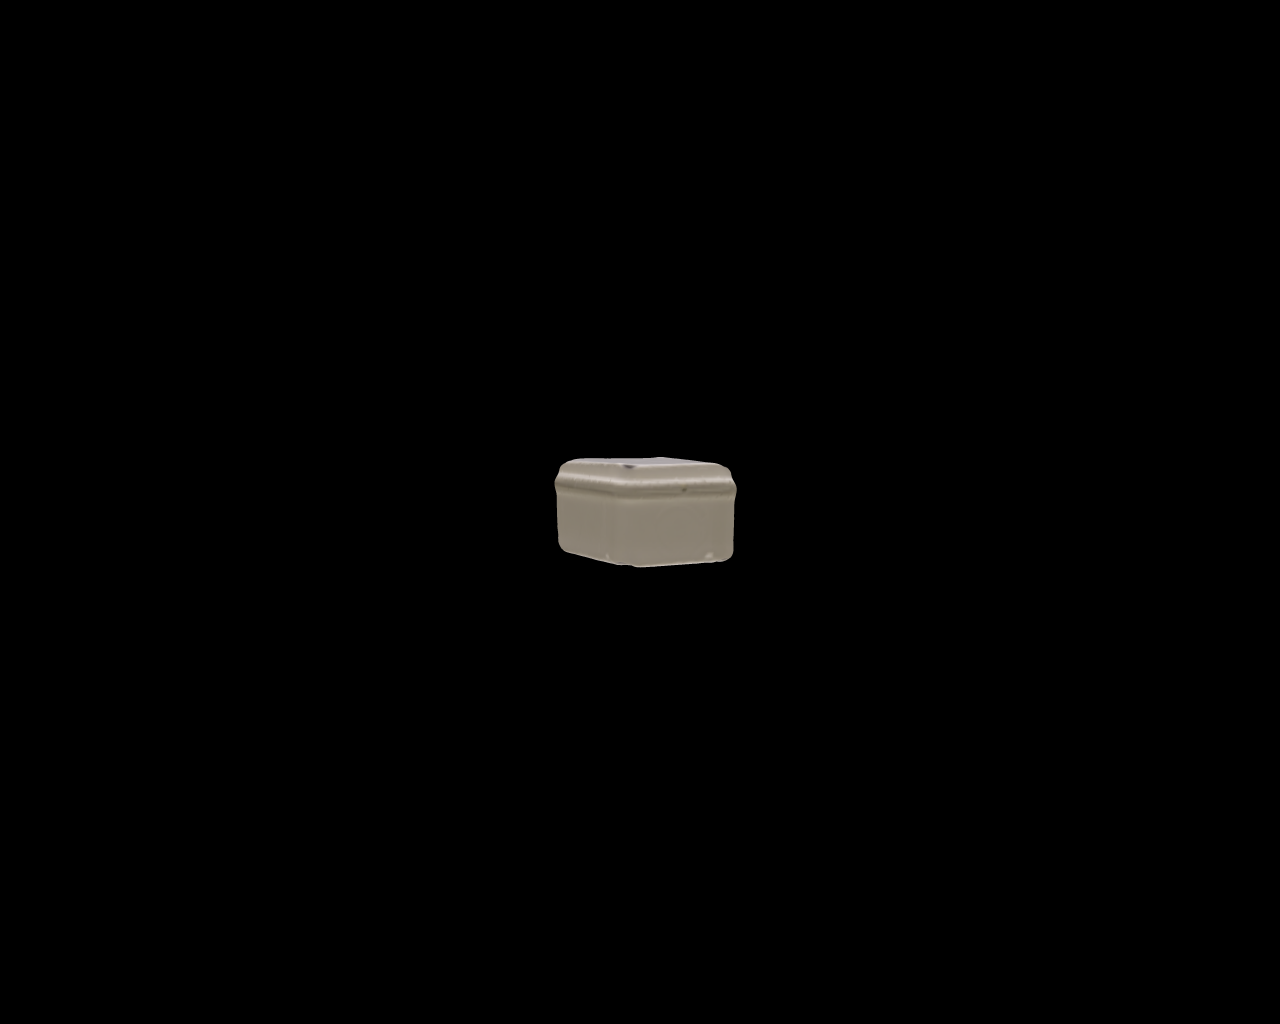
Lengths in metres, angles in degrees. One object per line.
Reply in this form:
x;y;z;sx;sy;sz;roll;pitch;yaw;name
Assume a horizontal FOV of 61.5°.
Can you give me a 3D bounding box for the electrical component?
0.001;-0.003;0.650;0.078;0.057;0.113;-2;5;-24;electrical component
